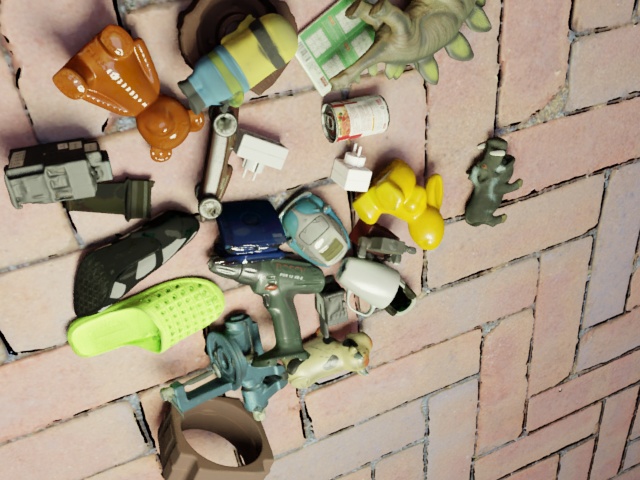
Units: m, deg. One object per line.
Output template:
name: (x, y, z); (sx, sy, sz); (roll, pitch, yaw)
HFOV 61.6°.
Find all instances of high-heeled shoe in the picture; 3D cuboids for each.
high-heeled shoe: (-0.311, 0.040, 0.912); (0.248, 0.086, 0.145); (-43, 166, 27)

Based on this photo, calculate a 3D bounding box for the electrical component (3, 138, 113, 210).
electrical component: (-0.369, -0.099, 0.765); (0.134, 0.115, 0.058); (-12, 122, -17)

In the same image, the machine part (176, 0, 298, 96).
machine part: (-0.124, -0.305, 0.807); (0.179, 0.056, 0.179); (-11, 119, -21)

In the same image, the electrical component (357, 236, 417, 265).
electrical component: (0.121, 0.020, 1.017); (0.102, 0.078, 0.045); (12, 88, -32)

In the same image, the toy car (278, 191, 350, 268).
toy car: (-0.002, -0.003, 0.991); (0.109, 0.103, 0.161); (-41, 123, 1)

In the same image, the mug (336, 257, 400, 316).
mug: (0.082, 0.085, 1.031); (0.107, 0.081, 0.109); (27, 92, -13)

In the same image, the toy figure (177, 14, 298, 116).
toy figure: (-0.111, -0.244, 0.756); (0.180, 0.089, 0.082); (-36, 132, -9)

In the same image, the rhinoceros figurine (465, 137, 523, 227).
rhinoceros figurine: (0.352, -0.119, 1.117); (0.112, 0.073, 0.190); (3, 116, -14)

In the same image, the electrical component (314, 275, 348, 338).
electrical component: (0.022, 0.140, 1.092); (0.048, 0.075, 0.119); (-15, 116, -17)

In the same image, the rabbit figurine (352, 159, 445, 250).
rabbit figurine: (0.170, -0.060, 1.019); (0.173, 0.122, 0.162); (47, 47, -3)

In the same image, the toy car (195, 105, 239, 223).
toy car: (-0.164, -0.125, 0.860); (0.053, 0.089, 0.202); (5, 112, -22)

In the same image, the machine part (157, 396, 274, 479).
machine part: (-0.205, 0.401, 1.045); (0.201, 0.201, 0.087); (16, 110, -31)

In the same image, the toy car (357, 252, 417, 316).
toy car: (0.132, 0.094, 1.131); (0.073, 0.056, 0.201); (-43, 123, 8)

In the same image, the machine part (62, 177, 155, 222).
machine part: (-0.335, -0.064, 0.846); (0.139, 0.039, 0.084); (1, 120, -27)

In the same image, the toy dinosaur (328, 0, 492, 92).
toy dinosaur: (0.198, -0.388, 0.888); (0.471, 0.105, 0.198); (-42, 133, -6)

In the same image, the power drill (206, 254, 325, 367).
power drill: (-0.096, 0.126, 0.991); (0.232, 0.086, 0.207); (0, 75, -32)

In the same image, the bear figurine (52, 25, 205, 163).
bear figurine: (-0.258, -0.196, 0.762); (0.120, 0.132, 0.195); (-38, 119, 2)

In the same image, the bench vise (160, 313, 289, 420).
bench vise: (-0.184, 0.265, 1.023); (0.240, 0.129, 0.223); (-19, 115, -35)

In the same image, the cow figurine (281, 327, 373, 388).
cow figurine: (0.019, 0.244, 1.113); (0.195, 0.127, 0.085); (-22, 126, -10)

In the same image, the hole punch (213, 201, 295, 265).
hole punch: (-0.123, -0.013, 0.927); (0.142, 0.116, 0.092); (-3, 108, -24)
